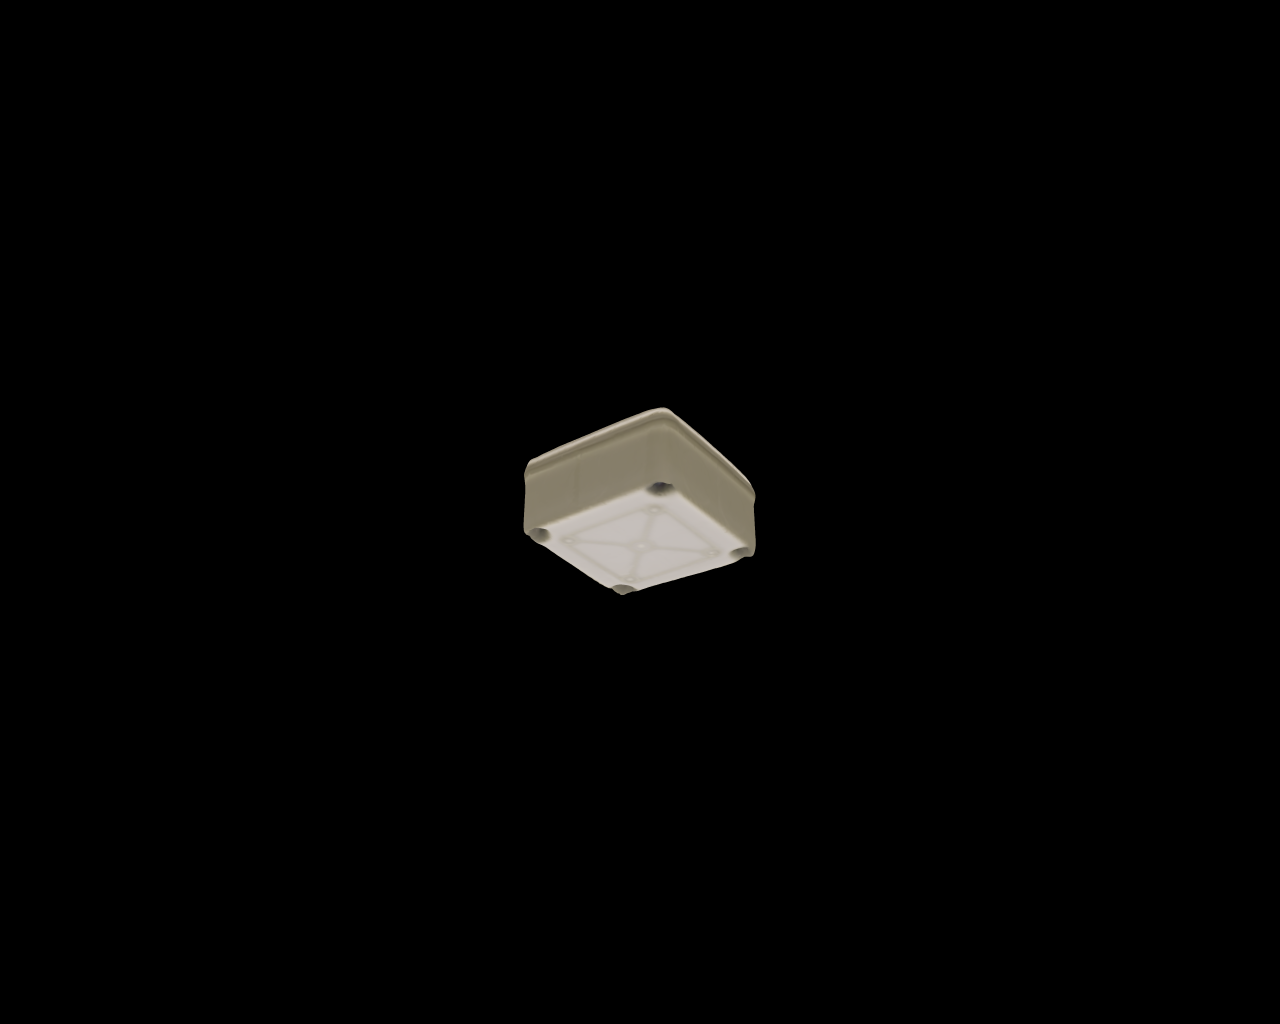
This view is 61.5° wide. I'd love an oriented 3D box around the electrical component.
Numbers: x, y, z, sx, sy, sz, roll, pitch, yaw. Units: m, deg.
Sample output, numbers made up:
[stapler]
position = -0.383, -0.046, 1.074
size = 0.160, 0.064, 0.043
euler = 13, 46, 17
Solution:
[electrical component]
position = 0.001, -0.003, 0.650
size = 0.108, 0.056, 0.108
euler = -19, -36, 29
